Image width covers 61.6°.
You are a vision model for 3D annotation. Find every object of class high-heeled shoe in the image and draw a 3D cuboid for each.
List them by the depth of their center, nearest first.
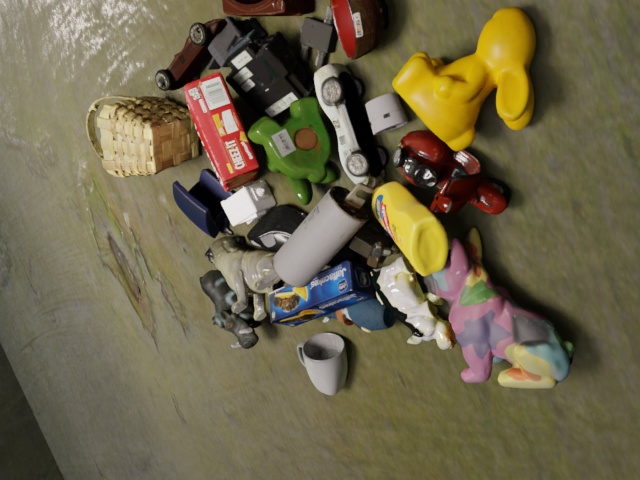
[{"bbox_3d":[-0.034,0.008,1.003,0.145,0.086,0.249,44,154,-21],"label":"high-heeled shoe"}]

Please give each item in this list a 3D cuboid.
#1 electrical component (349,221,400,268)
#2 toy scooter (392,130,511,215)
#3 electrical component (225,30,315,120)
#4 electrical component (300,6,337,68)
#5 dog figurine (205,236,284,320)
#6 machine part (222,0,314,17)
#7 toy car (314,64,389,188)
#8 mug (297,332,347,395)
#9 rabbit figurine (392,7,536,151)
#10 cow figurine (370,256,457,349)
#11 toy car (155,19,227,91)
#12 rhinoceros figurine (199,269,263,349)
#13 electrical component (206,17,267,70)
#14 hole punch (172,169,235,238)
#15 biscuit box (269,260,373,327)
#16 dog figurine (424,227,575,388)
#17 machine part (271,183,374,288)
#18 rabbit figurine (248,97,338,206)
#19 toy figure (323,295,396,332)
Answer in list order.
[{"bbox_3d":[0.094,0.002,0.863,0.078,0.102,0.045,35,124,9],"label":"electrical component"},{"bbox_3d":[0.167,-0.086,0.741,0.184,0.135,0.075,38,128,22],"label":"toy scooter"},{"bbox_3d":[-0.087,-0.274,0.888,0.115,0.058,0.134,-20,124,39],"label":"electrical component"},{"bbox_3d":[-0.003,-0.327,0.855,0.063,0.021,0.094,32,125,26],"label":"electrical component"},{"bbox_3d":[-0.132,0.038,1.070,0.172,0.121,0.191,-32,58,3],"label":"dog figurine"},{"bbox_3d":[-0.086,-0.453,0.830,0.202,0.087,0.200,16,118,35],"label":"machine part"},{"bbox_3d":[0.050,-0.176,0.839,0.056,0.073,0.201,-15,97,38],"label":"toy car"},{"bbox_3d":[0.004,0.244,1.043,0.110,0.081,0.107,7,122,31],"label":"mug"},{"bbox_3d":[0.202,-0.207,0.681,0.173,0.122,0.162,-44,71,21],"label":"rabbit figurine"},{"bbox_3d":[0.149,0.110,0.871,0.098,0.068,0.167,-30,88,34],"label":"cow figurine"},{"bbox_3d":[-0.232,-0.343,0.988,0.202,0.089,0.053,-32,90,43],"label":"toy car"},{"bbox_3d":[-0.183,0.139,1.131,0.190,0.112,0.073,54,130,19],"label":"rhinoceros figurine"},{"bbox_3d":[-0.155,-0.331,0.941,0.048,0.075,0.119,53,127,10],"label":"electrical component"},{"bbox_3d":[-0.246,-0.068,1.115,0.142,0.092,0.115,37,131,17],"label":"hole punch"},{"bbox_3d":[-0.002,0.098,0.953,0.203,0.062,0.059,-27,57,36],"label":"biscuit box"},{"bbox_3d":[0.249,0.091,0.768,0.192,0.108,0.219,-7,100,41],"label":"dog figurine"},{"bbox_3d":[-0.002,-0.003,0.860,0.079,0.079,0.243,49,122,12],"label":"machine part"},{"bbox_3d":[-0.038,-0.148,0.903,0.159,0.121,0.170,52,169,-12],"label":"rabbit figurine"},{"bbox_3d":[0.063,0.128,0.962,0.155,0.064,0.057,2,148,43],"label":"toy figure"}]
